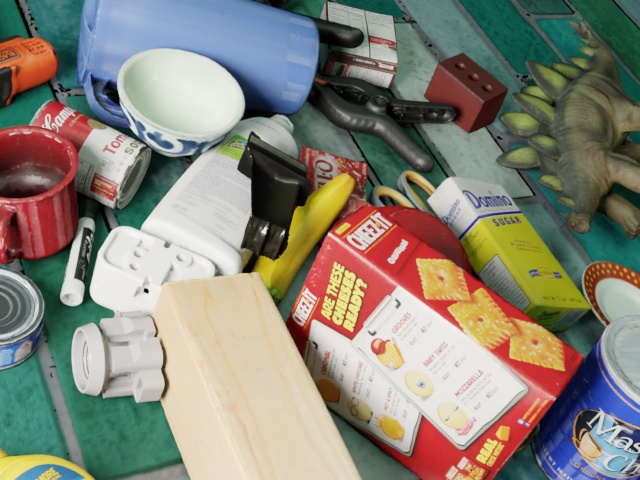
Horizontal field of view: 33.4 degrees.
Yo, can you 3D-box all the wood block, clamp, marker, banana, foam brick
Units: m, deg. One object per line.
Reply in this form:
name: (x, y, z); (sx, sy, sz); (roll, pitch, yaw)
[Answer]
wood block: (-0.058, 0.135, 0.829); (0.090, 0.091, 0.206); (-6, 50, -29)
clamp: (-0.061, -0.258, 1.236); (0.209, 0.036, 0.165); (-16, 46, -23)
clamp: (0.072, -0.146, 1.205); (0.171, 0.039, 0.120); (31, 39, 9)
marker: (-0.211, 0.007, 0.943); (0.020, 0.020, 0.121); (12, 44, -13)
banana: (-0.022, 0.009, 0.990); (0.037, 0.070, 0.197); (53, 39, -21)
foam brick: (0.173, -0.175, 1.269); (0.078, 0.051, 0.052); (43, 46, 20)

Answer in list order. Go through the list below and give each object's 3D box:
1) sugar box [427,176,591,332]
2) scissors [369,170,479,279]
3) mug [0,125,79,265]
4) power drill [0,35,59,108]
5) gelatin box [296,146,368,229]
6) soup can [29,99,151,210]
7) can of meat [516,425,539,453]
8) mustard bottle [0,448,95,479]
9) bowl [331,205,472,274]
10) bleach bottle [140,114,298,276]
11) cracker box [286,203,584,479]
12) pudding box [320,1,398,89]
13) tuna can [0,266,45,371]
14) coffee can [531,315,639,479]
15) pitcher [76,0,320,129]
sugar box: (0.190, 0.012, 1.079); (0.093, 0.048, 0.176); (6, 45, -43)
scissors: (0.118, 0.002, 1.092); (0.096, 0.016, 0.202); (-3, 48, -30)
mug: (-0.252, -0.029, 0.907); (0.093, 0.081, 0.117); (8, 47, 1)
power drill: (-0.379, -0.192, 1.044); (0.188, 0.057, 0.184); (41, 41, 14)
gelatin box: (0.010, -0.051, 1.089); (0.073, 0.030, 0.089); (15, 43, -9)
soup can: (-0.217, -0.079, 0.991); (0.102, 0.069, 0.068); (26, 42, 2)
can of meat: (0.156, 0.126, 0.955); (0.102, 0.057, 0.083); (29, 41, 8)
mustard bottle: (-0.181, 0.203, 0.731); (0.192, 0.058, 0.096); (35, 43, 13)
bowl: (0.085, 0.024, 1.007); (0.162, 0.055, 0.162); (13, 54, -18)
bleach bottle: (-0.077, -0.048, 1.027); (0.102, 0.068, 0.250); (29, 40, 3)
cracker box: (0.081, 0.096, 0.874); (0.214, 0.164, 0.072); (37, 42, 14)
pudding box: (0.046, -0.236, 1.285); (0.090, 0.039, 0.113); (10, 41, -11)
tuna can: (-0.265, 0.061, 0.855); (0.086, 0.034, 0.086); (12, 44, -12)
coffee can: (0.258, 0.147, 0.916); (0.102, 0.140, 0.103); (12, 44, -12)
pitcher: (-0.129, -0.194, 1.114); (0.242, 0.149, 0.145); (10, 24, -19)
